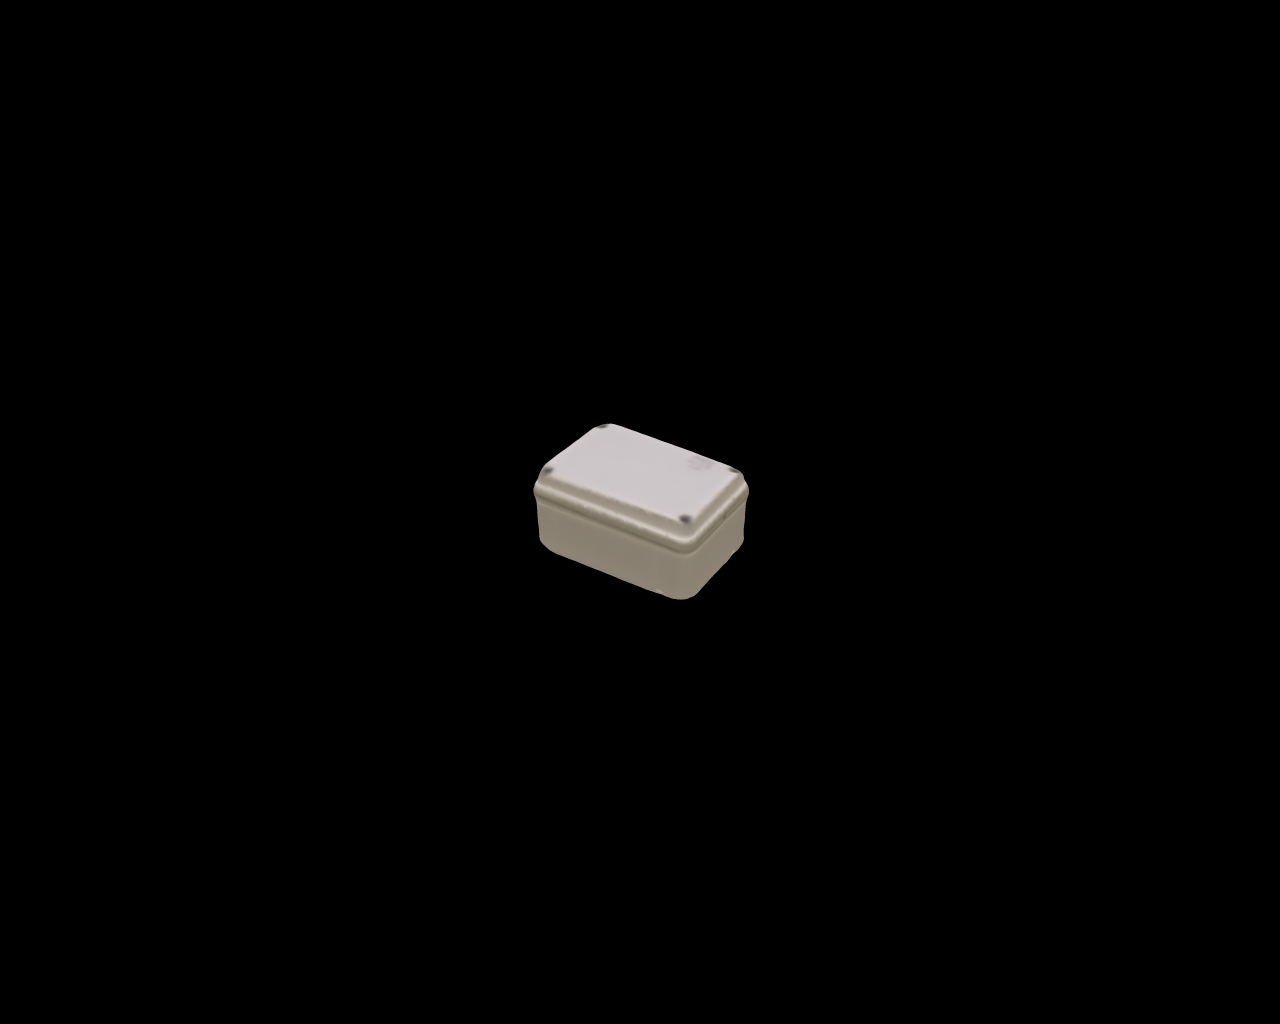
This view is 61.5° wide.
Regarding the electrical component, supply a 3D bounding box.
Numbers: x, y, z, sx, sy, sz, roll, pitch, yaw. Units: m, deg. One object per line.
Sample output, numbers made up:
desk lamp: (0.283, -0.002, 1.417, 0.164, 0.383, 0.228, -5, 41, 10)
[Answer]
electrical component: (0.001, -0.003, 0.650, 0.113, 0.057, 0.078, 21, 41, 26)
